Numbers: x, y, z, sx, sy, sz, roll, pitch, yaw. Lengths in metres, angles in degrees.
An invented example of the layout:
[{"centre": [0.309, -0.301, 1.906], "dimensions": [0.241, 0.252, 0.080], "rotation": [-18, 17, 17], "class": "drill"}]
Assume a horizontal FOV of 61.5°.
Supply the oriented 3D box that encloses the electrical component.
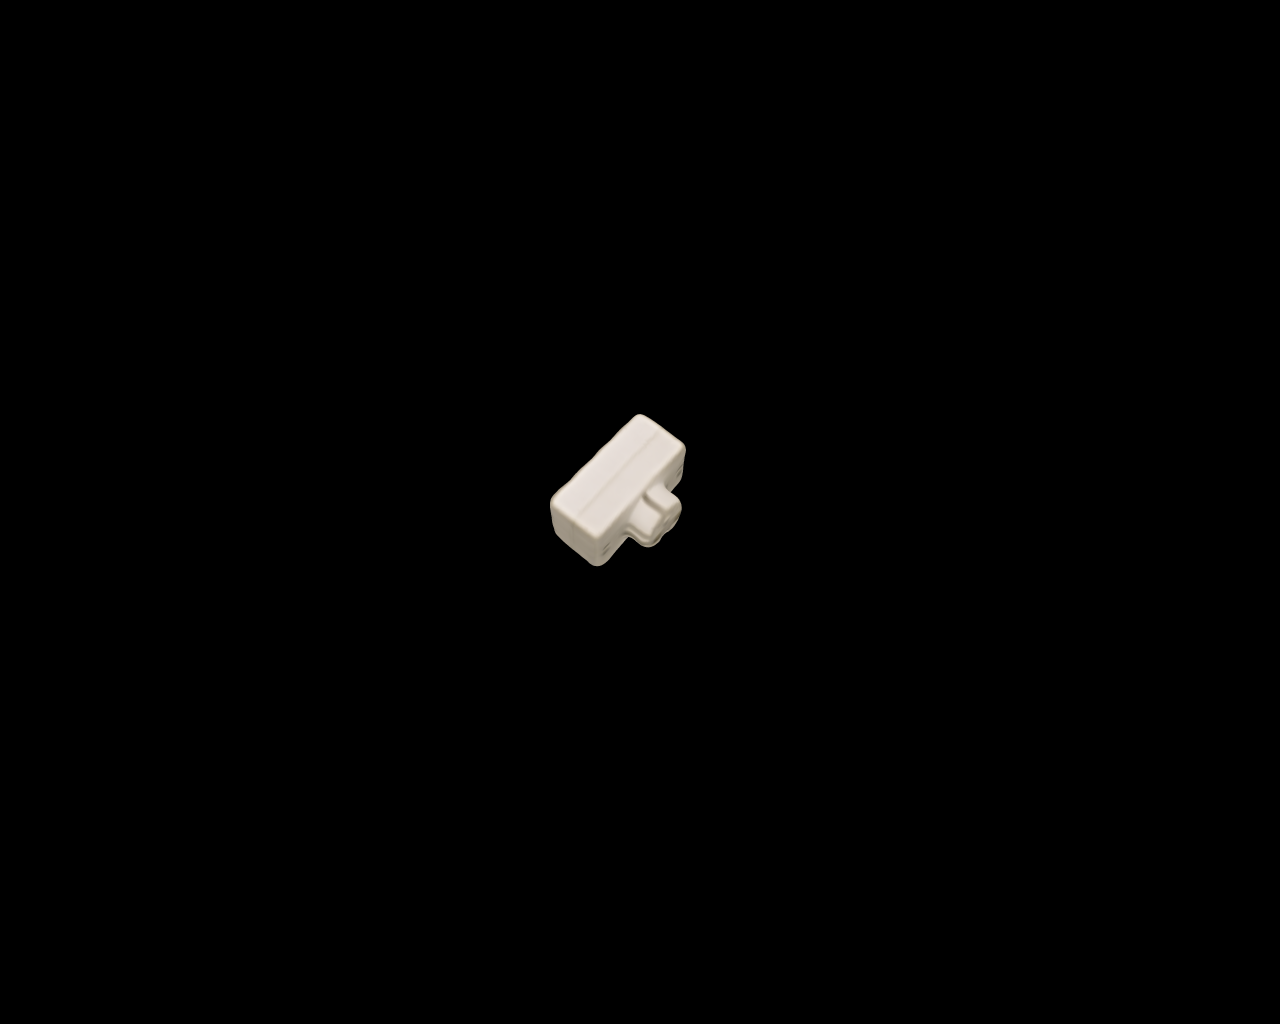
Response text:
[{"centre": [0.001, -0.003, 0.650], "dimensions": [0.076, 0.083, 0.047], "rotation": [38, -19, 16], "class": "electrical component"}]
